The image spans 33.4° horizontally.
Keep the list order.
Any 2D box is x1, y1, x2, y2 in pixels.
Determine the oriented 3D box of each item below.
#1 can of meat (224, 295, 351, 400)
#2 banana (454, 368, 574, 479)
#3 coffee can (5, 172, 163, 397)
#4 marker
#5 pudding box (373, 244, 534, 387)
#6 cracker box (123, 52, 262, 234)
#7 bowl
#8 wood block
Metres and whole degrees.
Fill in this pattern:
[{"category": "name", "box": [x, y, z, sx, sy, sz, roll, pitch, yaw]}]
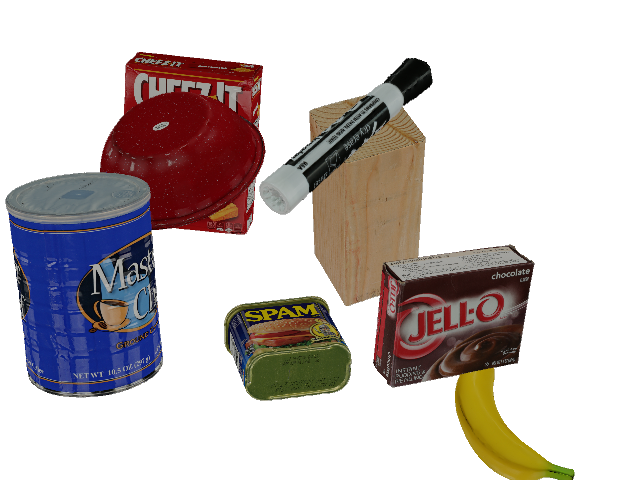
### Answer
[{"category": "can of meat", "box": [-0.030, 0.098, 0.970, 0.102, 0.057, 0.084, -5, 28, -15]}, {"category": "banana", "box": [0.162, 0.168, 0.998, 0.069, 0.037, 0.198, 8, 25, -20]}, {"category": "coffee can", "box": [-0.173, 0.030, 0.793, 0.103, 0.140, 0.103, -1, 20, 0]}, {"category": "marker", "box": [0.016, -0.054, 0.523, 0.020, 0.020, 0.121, 0, 36, 51]}, {"category": "pudding box", "box": [0.098, 0.055, 0.797, 0.113, 0.090, 0.039, -9, 31, -22]}, {"category": "cracker box", "box": [-0.164, -0.120, 1.358, 0.164, 0.214, 0.072, 7, 23, 4]}, {"category": "bowl", "box": [-0.134, -0.084, 0.957, 0.162, 0.162, 0.055, 0, -44, 19]}, {"category": "wood block", "box": [0.048, -0.041, 1.115, 0.090, 0.206, 0.091, -17, 47, -15]}]
